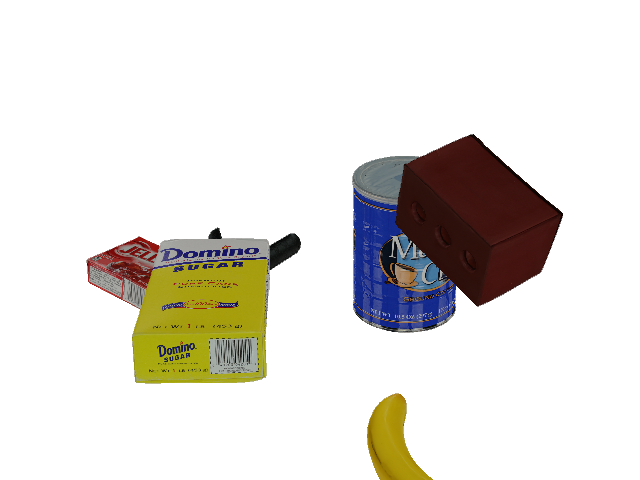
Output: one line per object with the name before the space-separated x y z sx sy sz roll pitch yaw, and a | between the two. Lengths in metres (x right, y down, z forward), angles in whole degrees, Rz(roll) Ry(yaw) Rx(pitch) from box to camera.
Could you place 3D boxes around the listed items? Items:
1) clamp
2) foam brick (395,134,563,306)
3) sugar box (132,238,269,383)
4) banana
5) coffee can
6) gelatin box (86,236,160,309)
clamp | -0.094 0.040 1.250 0.120 0.039 0.171 -6 37 19
foam brick | 0.088 -0.012 0.607 0.051 0.053 0.078 -26 54 -26
sugar box | -0.086 0.048 0.817 0.093 0.048 0.176 0 24 -2
banana | 0.081 0.211 1.054 0.069 0.037 0.198 9 22 -21
coffee can | 0.082 0.002 1.025 0.103 0.140 0.103 -1 27 0
gelatin box | -0.172 0.032 1.046 0.089 0.030 0.073 23 31 30
